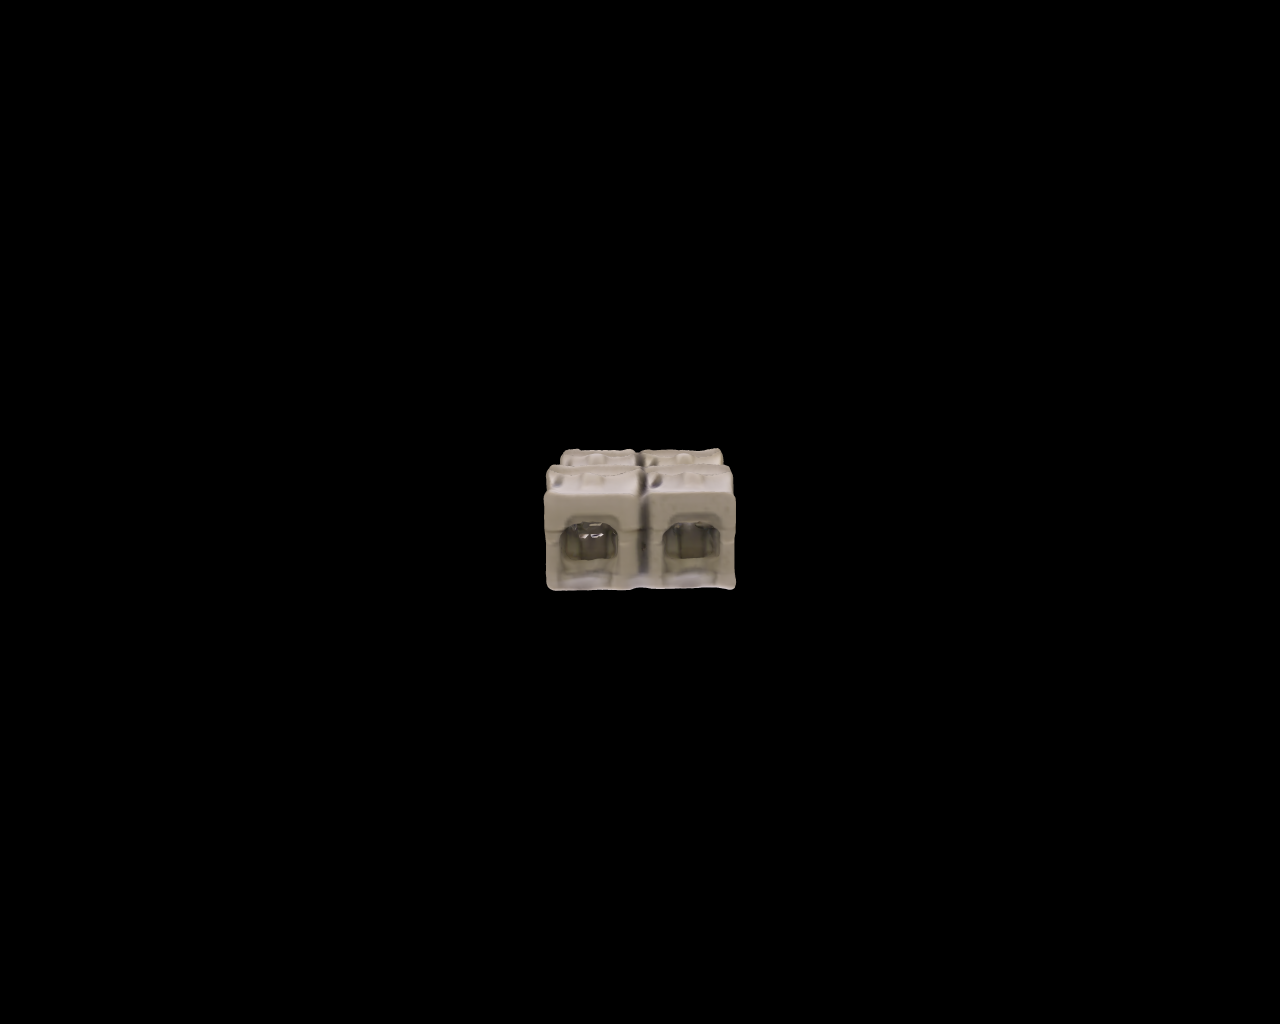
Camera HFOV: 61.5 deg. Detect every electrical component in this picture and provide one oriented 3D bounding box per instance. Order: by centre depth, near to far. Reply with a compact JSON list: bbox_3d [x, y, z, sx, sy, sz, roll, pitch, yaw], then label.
[{"bbox_3d":[0.001,-0.003,0.650,0.105,0.060,0.186,0,9,0],"label":"electrical component"}]
